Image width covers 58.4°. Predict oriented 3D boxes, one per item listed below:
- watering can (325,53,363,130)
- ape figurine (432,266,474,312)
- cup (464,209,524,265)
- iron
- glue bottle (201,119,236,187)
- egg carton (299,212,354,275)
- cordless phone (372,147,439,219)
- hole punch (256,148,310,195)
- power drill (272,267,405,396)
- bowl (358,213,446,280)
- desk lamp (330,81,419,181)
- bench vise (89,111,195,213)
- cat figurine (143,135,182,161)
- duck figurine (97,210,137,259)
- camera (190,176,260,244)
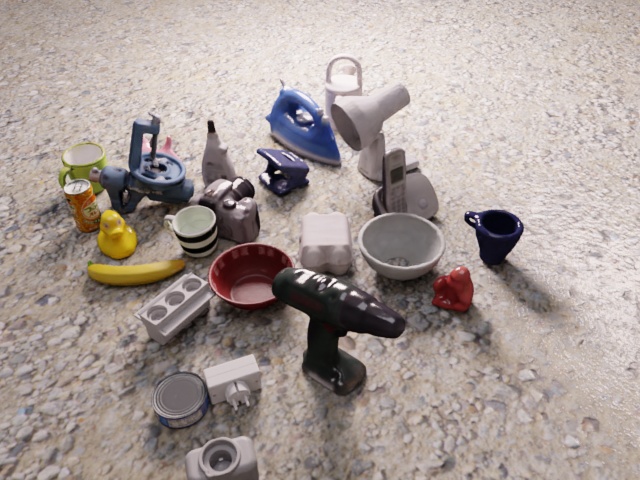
[{"bbox_3d":[0.061,-0.399,1.500,0.101,0.194,0.172,-7,42,-7],"label":"watering can"},{"bbox_3d":[0.247,0.084,1.033,0.076,0.092,0.077,-16,44,-17],"label":"ape figurine"},{"bbox_3d":[0.333,-0.004,1.129,0.117,0.095,0.092,25,48,26],"label":"cup"},{"bbox_3d":[-0.029,-0.299,1.428,0.119,0.141,0.257,-28,49,-28],"label":"iron"},{"bbox_3d":[-0.233,-0.192,1.284,0.078,0.173,0.037,9,43,11],"label":"glue bottle"},{"bbox_3d":[0.010,0.004,1.141,0.107,0.069,0.150,-2,42,-2],"label":"egg carton"},{"bbox_3d":[0.181,-0.116,1.188,0.148,0.185,0.093,-27,48,-27],"label":"cordless phone"},{"bbox_3d":[-0.085,-0.173,1.325,0.101,0.091,0.108,-28,48,-28],"label":"hole punch"},{"bbox_3d":[0.026,0.140,0.882,0.228,0.208,0.076,27,48,27],"label":"power drill"},{"bbox_3d":[0.156,0.024,1.113,0.167,0.075,0.167,0,42,0],"label":"bowl"},{"bbox_3d":[0.129,-0.249,1.317,0.204,0.214,0.117,-22,46,-23],"label":"desk lamp"},{"bbox_3d":[-0.383,-0.157,1.211,0.208,0.220,0.121,-18,44,-19],"label":"bench vise"},{"bbox_3d":[-0.387,-0.196,1.331,0.067,0.118,0.128,25,47,26],"label":"cat figurine"},{"bbox_3d":[-0.418,-0.023,1.161,0.078,0.086,0.104,-20,45,-20],"label":"duck figurine"},{"bbox_3d":[-0.184,-0.080,1.213,0.142,0.101,0.137,18,45,20],"label":"camera"}]
